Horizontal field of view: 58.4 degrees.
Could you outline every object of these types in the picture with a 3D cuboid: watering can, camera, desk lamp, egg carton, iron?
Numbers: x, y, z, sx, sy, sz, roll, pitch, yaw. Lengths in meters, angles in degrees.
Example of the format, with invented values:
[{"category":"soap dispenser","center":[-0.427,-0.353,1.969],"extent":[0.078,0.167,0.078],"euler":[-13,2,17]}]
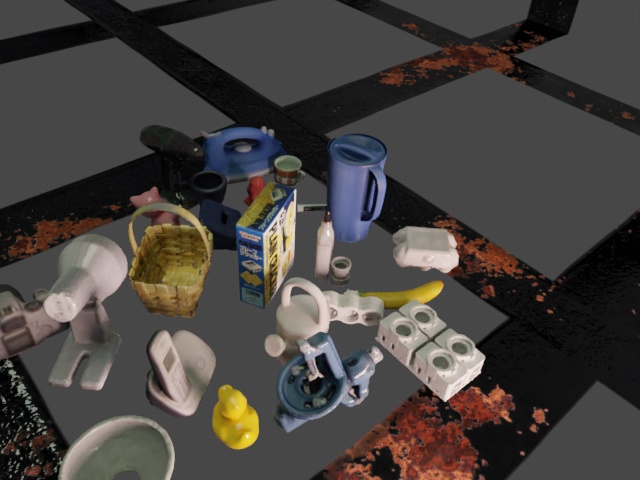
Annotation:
[{"category":"watering can","center":[-0.034,0.153,1.053],"extent":[0.101,0.194,0.173],"euler":[10,42,7]},{"category":"camera","center":[-0.580,0.133,1.099],"extent":[0.143,0.101,0.136],"euler":[-26,50,-30]},{"category":"desk lamp","center":[-0.424,0.125,1.036],"extent":[0.118,0.214,0.203],"euler":[4,41,-1]},{"category":"egg carton","center":[0.241,0.023,1.319],"extent":[0.150,0.069,0.107],"euler":[4,41,0]},{"category":"iron","center":[-0.200,-0.246,1.530],"extent":[0.259,0.141,0.118],"euler":[-14,44,-19]}]

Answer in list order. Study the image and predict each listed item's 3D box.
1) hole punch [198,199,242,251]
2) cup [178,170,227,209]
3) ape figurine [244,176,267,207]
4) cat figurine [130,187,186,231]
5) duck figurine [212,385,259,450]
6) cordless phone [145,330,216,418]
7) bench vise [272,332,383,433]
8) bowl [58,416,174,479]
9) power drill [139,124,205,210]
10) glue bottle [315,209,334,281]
[{"category":"hole punch","center":[-0.229,-0.038,1.330],"extent":[0.101,0.091,0.108],"euler":[1,42,-4]},{"category":"cup","center":[-0.284,-0.110,1.404],"extent":[0.118,0.095,0.091],"euler":[0,42,-5]},{"category":"ape figurine","center":[-0.156,-0.121,1.430],"extent":[0.076,0.092,0.078],"euler":[5,41,1]},{"category":"cat figurine","center":[-0.373,-0.065,1.328],"extent":[0.127,0.118,0.067],"euler":[22,44,19]},{"category":"duck figurine","center":[-0.144,0.293,0.967],"extent":[0.078,0.086,0.104],"euler":[-19,46,-24]},{"category":"cordless phone","center":[-0.245,0.201,0.988],"extent":[0.094,0.185,0.147],"euler":[9,42,5]},{"category":"bench vise","center":[0.010,0.211,0.972],"extent":[0.121,0.220,0.208],"euler":[31,48,27]},{"category":"bowl","center":[-0.305,0.362,0.883],"extent":[0.167,0.075,0.167],"euler":[3,41,-2]},{"category":"power drill","center":[-0.348,-0.177,1.389],"extent":[0.228,0.208,0.076],"euler":[33,49,29]},{"category":"glue bottle","center":[0.011,0.004,1.241],"extent":[0.037,0.173,0.078],"euler":[6,41,2]}]
